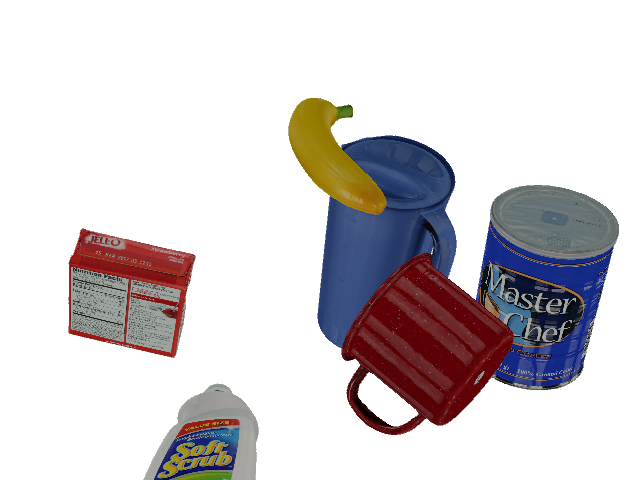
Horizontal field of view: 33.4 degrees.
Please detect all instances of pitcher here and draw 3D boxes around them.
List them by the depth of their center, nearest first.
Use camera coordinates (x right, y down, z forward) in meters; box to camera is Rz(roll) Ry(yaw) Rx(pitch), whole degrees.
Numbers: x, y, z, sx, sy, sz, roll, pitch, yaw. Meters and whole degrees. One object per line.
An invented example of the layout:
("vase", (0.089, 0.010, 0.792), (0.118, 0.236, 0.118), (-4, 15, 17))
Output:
("pitcher", (0.070, 0.018, 1.203), (0.145, 0.243, 0.149), (11, 40, 3))

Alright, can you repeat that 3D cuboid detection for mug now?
("mug", (0.067, 0.078, 0.715), (0.081, 0.117, 0.093), (39, 2, 19))

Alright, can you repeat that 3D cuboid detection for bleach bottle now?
("bleach bottle", (-0.107, 0.200, 0.917), (0.102, 0.068, 0.251), (-2, 23, 1))

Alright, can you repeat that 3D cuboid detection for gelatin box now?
("gelatin box", (-0.122, 0.035, 0.683), (0.073, 0.030, 0.089), (13, -38, -4))

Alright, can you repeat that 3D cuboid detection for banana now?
("banana", (0.009, -0.082, 0.928), (0.069, 0.037, 0.198), (-1, 33, -7))

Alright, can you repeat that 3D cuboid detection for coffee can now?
("coffee can", (0.183, 0.039, 0.894), (0.103, 0.140, 0.103), (3, 33, -2))
